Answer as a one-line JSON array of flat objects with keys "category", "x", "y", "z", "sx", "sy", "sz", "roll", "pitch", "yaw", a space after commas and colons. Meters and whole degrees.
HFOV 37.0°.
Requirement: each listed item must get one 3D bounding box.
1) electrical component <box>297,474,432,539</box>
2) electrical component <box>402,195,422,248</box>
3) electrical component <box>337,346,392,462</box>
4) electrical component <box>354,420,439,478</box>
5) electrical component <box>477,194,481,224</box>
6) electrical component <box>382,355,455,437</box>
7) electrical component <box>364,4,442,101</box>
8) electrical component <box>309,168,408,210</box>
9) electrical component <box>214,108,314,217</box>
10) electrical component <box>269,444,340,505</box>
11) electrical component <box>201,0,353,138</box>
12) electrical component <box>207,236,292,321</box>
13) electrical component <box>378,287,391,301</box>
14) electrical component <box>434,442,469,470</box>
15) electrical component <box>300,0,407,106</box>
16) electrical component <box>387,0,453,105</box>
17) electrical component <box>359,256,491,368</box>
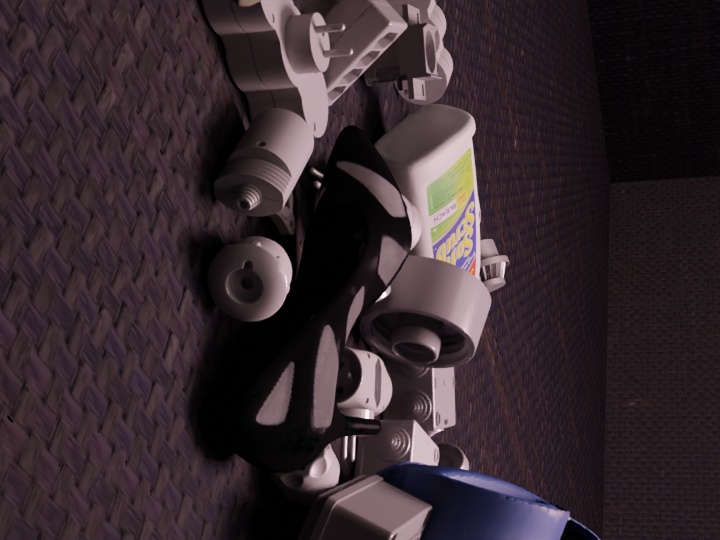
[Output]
[{"category": "electrical component", "x": -0.007, "y": 0.198, "z": 0.703, "sx": 0.108, "sy": 0.056, "sz": 0.109, "roll": -68, "pitch": 163, "yaw": 5}, {"category": "electrical component", "x": 0.018, "y": -0.042, "z": 0.885, "sx": 0.047, "sy": 0.055, "sz": 0.055, "roll": 43, "pitch": 47, "yaw": -61}, {"category": "electrical component", "x": -0.008, "y": 0.102, "z": 0.799, "sx": 0.077, "sy": 0.043, "sz": 0.079, "roll": 40, "pitch": 50, "yaw": -67}, {"category": "electrical component", "x": 0.032, "y": 0.177, "z": 0.902, "sx": 0.099, "sy": 0.048, "sz": 0.099, "roll": 55, "pitch": 38, "yaw": -59}, {"category": "electrical component", "x": 0.081, "y": -0.080, "z": 1.084, "sx": 0.078, "sy": 0.057, "sz": 0.113, "roll": -66, "pitch": 149, "yaw": -54}, {"category": "electrical component", "x": 0.056, "y": 0.104, "z": 0.990, "sx": 0.100, "sy": 0.048, "sz": 0.099, "roll": 14, "pitch": 74, "yaw": -72}, {"category": "electrical component", "x": 0.035, "y": -0.188, "z": 0.945, "sx": 0.042, "sy": 0.064, "sz": 0.081, "roll": -18, "pitch": 105, "yaw": -71}, {"category": "electrical component", "x": -0.006, "y": -0.052, "z": 0.811, "sx": 0.079, "sy": 0.044, "sz": 0.077, "roll": 32, "pitch": 24, "yaw": -31}, {"category": "electrical component", "x": -0.059, "y": -0.061, "z": 0.661, "sx": 0.081, "sy": 0.043, "sz": 0.043, "roll": -69, "pitch": 151, "yaw": -52}, {"category": "electrical component", "x": -0.034, "y": 0.135, "z": 0.712, "sx": 0.062, "sy": 0.043, "sz": 0.043, "roll": 69, "pitch": 25, "yaw": -49}, {"category": "electrical component", "x": -0.042, "y": -0.141, "z": 0.678, "sx": 0.138, "sy": 0.074, "sz": 0.052, "roll": 69, "pitch": 25, "yaw": -45}, {"category": "electrical component", "x": -0.062, "y": 0.000, "z": 0.646, "sx": 0.062, "sy": 0.048, "sz": 0.048, "roll": -62, "pitch": 146, "yaw": -69}, {"category": "electrical component", "x": 0.000, "y": 0.000, "z": 0.847, "sx": 0.040, "sy": 0.040, "sz": 0.046, "roll": -55, "pitch": 134, "yaw": -63}, {"category": "electrical component", "x": 0.078, "y": 0.203, "z": 1.031, "sx": 0.078, "sy": 0.058, "sz": 0.057, "roll": -67, "pitch": 152, "yaw": -53}, {"category": "electrical component", "x": -0.025, "y": -0.169, "z": 0.751, "sx": 0.075, "sy": 0.083, "sz": 0.047, "roll": 48, "pitch": 20, "yaw": 4}, {"category": "electrical component", "x": 0.050, "y": -0.218, "z": 1.013, "sx": 0.073, "sy": 0.052, "sz": 0.138, "roll": -69, "pitch": 151, "yaw": -52}, {"category": "electrical component", "x": 0.051, "y": 0.043, "z": 0.896, "sx": 0.108, "sy": 0.108, "sz": 0.060, "roll": 63, "pitch": 35, "yaw": -52}]
